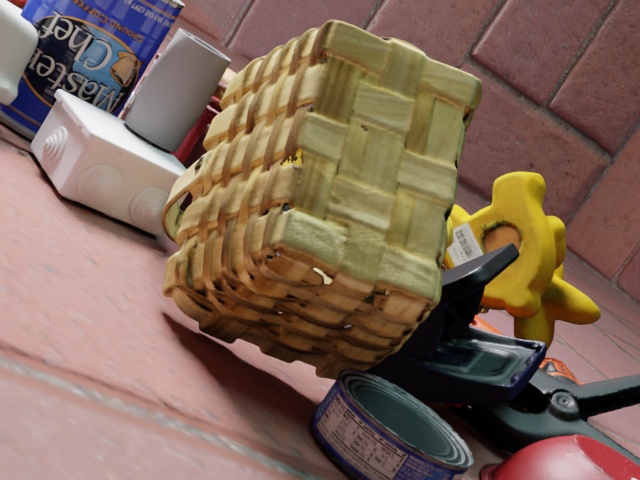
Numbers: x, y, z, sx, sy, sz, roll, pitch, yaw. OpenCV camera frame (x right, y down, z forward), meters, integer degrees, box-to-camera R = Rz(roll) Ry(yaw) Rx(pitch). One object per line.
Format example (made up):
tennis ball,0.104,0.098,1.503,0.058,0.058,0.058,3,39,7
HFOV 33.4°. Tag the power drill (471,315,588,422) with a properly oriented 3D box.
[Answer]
power drill,0.140,0.097,0.897,0.187,0.057,0.184,36,6,5

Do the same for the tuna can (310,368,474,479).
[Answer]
tuna can,0.038,0.108,0.574,0.086,0.034,0.086,32,10,-6

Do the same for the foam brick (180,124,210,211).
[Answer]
foam brick,-0.075,-0.035,0.792,0.052,0.078,0.051,26,10,-34

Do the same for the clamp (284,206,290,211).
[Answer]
clamp,-0.006,0.001,0.955,0.164,0.036,0.210,32,6,2

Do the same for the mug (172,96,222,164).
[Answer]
mug,-0.090,-0.071,0.910,0.093,0.081,0.117,35,10,13

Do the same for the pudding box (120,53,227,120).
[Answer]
pudding box,-0.124,-0.111,0.980,0.039,0.090,0.113,38,12,38

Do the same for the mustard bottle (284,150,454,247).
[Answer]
mustard bottle,0.051,-0.023,0.846,0.191,0.058,0.096,21,24,-50

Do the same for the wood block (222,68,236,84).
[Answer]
wood block,-0.048,-0.093,1.132,0.206,0.091,0.090,34,10,7

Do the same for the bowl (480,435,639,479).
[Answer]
bowl,0.181,0.170,0.662,0.162,0.055,0.162,31,10,-6

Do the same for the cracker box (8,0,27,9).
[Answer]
cracker box,-0.327,-0.265,1.032,0.164,0.072,0.213,13,6,11

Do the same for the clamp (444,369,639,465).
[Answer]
clamp,0.179,0.123,0.779,0.171,0.039,0.120,21,32,3

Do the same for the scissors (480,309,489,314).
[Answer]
scissors,0.120,0.034,1.145,0.201,0.016,0.096,28,-26,-30

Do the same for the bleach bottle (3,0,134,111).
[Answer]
bleach bottle,-0.253,-0.164,0.916,0.103,0.068,0.250,40,9,39

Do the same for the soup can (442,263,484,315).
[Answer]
soup can,0.114,0.037,1.071,0.102,0.068,0.069,24,13,-40

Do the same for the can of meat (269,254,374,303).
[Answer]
can of meat,0.017,0.028,0.838,0.102,0.057,0.084,26,13,-37

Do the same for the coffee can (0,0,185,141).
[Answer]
coffee can,-0.182,-0.145,0.809,0.102,0.140,0.103,32,10,-6
